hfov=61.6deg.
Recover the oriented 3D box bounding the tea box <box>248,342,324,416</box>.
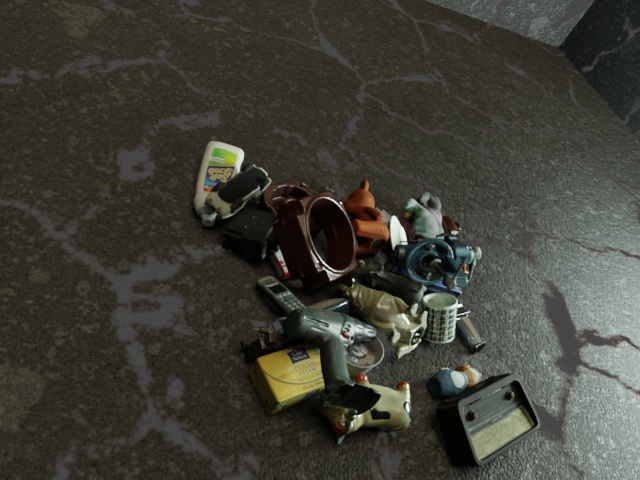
[{"bbox_3d":[-0.041,0.262,1.046,0.169,0.068,0.098,-12,57,-36],"label":"tea box"}]

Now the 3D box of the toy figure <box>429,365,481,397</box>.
[{"bbox_3d":[0.313,0.317,1.208,0.154,0.058,0.064,-2,90,-33],"label":"toy figure"}]

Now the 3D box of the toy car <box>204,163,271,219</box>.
[{"bbox_3d":[-0.189,-0.119,1.261,0.073,0.056,0.202,42,41,2],"label":"toy car"}]

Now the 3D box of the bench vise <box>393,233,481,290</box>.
[{"bbox_3d":[0.296,0.059,1.275,0.224,0.128,0.241,11,19,-11],"label":"bench vise"}]

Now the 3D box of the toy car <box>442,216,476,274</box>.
[{"bbox_3d":[0.385,0.010,1.542,0.089,0.053,0.202,13,43,-24],"label":"toy car"}]

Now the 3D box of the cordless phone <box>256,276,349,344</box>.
[{"bbox_3d":[-0.043,0.132,1.169,0.146,0.088,0.184,-17,45,-39],"label":"cordless phone"}]

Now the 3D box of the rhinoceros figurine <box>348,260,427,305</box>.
[{"bbox_3d":[0.155,0.108,1.266,0.191,0.112,0.073,18,77,31],"label":"rhinoceros figurine"}]

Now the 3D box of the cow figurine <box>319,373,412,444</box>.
[{"bbox_3d":[0.089,0.332,1.047,0.195,0.085,0.127,15,39,-19],"label":"cow figurine"}]

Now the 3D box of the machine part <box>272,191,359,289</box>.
[{"bbox_3d":[-0.003,-0.004,1.232,0.201,0.087,0.201,-22,92,-55],"label":"machine part"}]

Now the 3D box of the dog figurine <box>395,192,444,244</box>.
[{"bbox_3d":[0.315,-0.014,1.489,0.191,0.108,0.219,-22,68,-45],"label":"dog figurine"}]

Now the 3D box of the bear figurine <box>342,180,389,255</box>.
[{"bbox_3d":[0.101,-0.061,1.399,0.132,0.120,0.196,-2,50,-27],"label":"bear figurine"}]

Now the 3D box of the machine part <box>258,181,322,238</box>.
[{"bbox_3d":[-0.069,-0.072,1.358,0.179,0.056,0.179,17,44,-17],"label":"machine part"}]

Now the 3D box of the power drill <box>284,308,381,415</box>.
[{"bbox_3d":[0.047,0.219,1.016,0.232,0.086,0.207,23,36,-32],"label":"power drill"}]

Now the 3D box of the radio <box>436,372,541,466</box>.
[{"bbox_3d":[0.357,0.374,1.138,0.229,0.073,0.131,-10,76,-38],"label":"radio"}]

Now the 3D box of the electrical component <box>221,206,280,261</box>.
[{"bbox_3d":[-0.144,-0.015,1.231,0.134,0.058,0.115,14,41,13],"label":"electrical component"}]

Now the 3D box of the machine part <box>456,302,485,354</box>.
[{"bbox_3d":[0.363,0.216,1.343,0.084,0.039,0.139,0,49,-36],"label":"machine part"}]

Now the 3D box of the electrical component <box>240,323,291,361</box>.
[{"bbox_3d":[-0.109,0.199,1.043,0.078,0.102,0.045,0,57,-36],"label":"electrical component"}]

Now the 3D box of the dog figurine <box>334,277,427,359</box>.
[{"bbox_3d":[0.136,0.169,1.233,0.191,0.172,0.121,27,65,37],"label":"dog figurine"}]

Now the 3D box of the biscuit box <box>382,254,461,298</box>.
[{"bbox_3d":[0.259,0.103,1.373,0.203,0.062,0.059,17,45,-14],"label":"biscuit box"}]

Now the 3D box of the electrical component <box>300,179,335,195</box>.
[{"bbox_3d":[-0.008,-0.141,1.483,0.094,0.021,0.063,27,42,-3],"label":"electrical component"}]
